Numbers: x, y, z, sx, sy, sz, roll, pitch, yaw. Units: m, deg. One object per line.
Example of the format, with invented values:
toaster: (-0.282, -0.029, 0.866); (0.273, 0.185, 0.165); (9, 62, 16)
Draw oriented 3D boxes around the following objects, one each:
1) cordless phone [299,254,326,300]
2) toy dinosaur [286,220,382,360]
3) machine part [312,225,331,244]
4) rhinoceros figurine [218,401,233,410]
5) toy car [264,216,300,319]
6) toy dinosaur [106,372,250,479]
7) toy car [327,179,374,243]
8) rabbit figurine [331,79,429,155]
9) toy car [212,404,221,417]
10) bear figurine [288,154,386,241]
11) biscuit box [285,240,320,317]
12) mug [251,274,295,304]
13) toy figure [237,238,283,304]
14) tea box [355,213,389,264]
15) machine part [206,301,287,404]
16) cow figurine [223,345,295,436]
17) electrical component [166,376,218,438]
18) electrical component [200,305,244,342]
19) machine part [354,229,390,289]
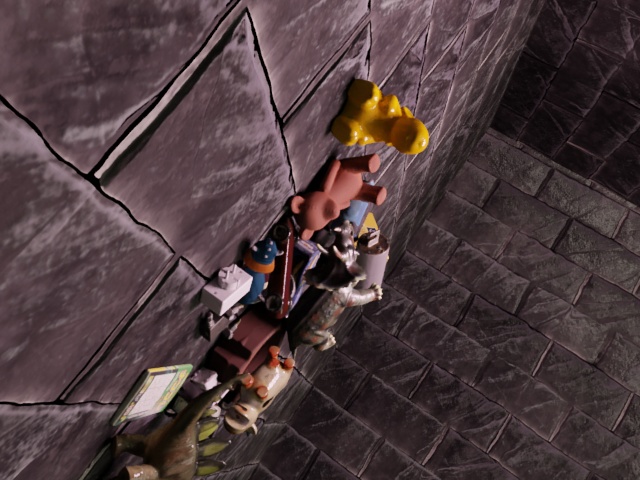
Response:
cordless phone: (-0.017, 0.125, 1.324); (0.184, 0.089, 0.146); (-52, -173, -14)
toy dinosaur: (-0.005, 0.155, 1.185); (0.192, 0.131, 0.404); (7, 124, -47)
machine part: (-0.003, -0.004, 1.317); (0.139, 0.039, 0.084); (-57, 174, -6)
rhinoceros figurine: (-0.197, 0.356, 1.394); (0.190, 0.073, 0.112); (-52, 159, -20)
toy car: (-0.078, 0.054, 1.065); (0.089, 0.053, 0.202); (18, 75, -75)
toy dinosaur: (-0.269, 0.385, 0.960); (0.198, 0.105, 0.471); (2, 134, -37)
toy car: (0.060, -0.072, 1.234); (0.161, 0.103, 0.109); (-64, 167, -10)
rabbit figurine: (0.129, -0.212, 1.023); (0.121, 0.173, 0.162); (-65, 161, 13)
toy car: (-0.314, 0.489, 1.310); (0.202, 0.056, 0.073); (-52, 172, -14)
bear figurine: (0.033, -0.086, 1.086); (0.196, 0.132, 0.120); (-50, 136, -41)
biscuit box: (-0.066, 0.089, 1.249); (0.059, 0.063, 0.202); (-35, 154, -54)
mug: (-0.101, 0.112, 1.164); (0.109, 0.081, 0.107); (-31, 169, -1)
toy figure: (-0.120, 0.052, 0.991); (0.064, 0.058, 0.154); (-4, 133, -43)
tea box: (0.103, 0.005, 1.390); (0.098, 0.170, 0.068); (2, 134, -20)
machine part: (-0.168, 0.252, 1.220); (0.201, 0.087, 0.200); (-39, 157, -48)
cow figurine: (-0.139, 0.339, 1.171); (0.195, 0.086, 0.127); (-45, 156, -41)
electrical component: (-0.246, 0.341, 1.081); (0.048, 0.119, 0.074); (-27, 144, -64)
electrical component: (-0.186, 0.155, 1.022); (0.078, 0.045, 0.102); (-46, 163, -41)
machine part: (0.116, 0.065, 1.275); (0.079, 0.079, 0.243); (-46, 153, -39)
